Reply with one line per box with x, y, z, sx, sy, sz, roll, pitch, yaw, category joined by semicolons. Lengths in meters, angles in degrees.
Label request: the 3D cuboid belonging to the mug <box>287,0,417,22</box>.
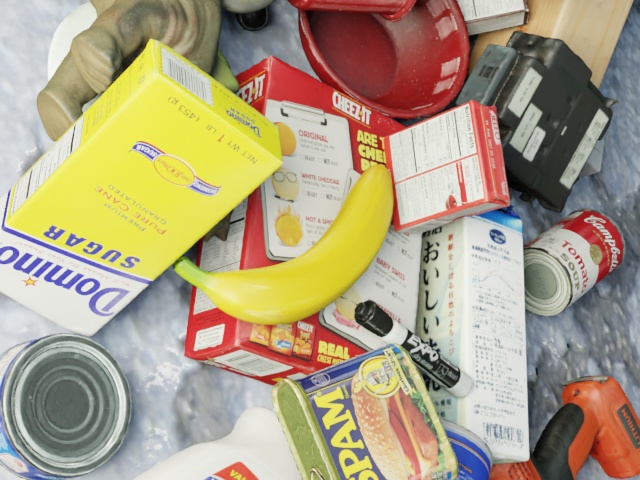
0.017;-0.216;0.780;0.081;0.093;0.117;-3;49;-24;mug

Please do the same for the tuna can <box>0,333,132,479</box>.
-0.155;0.099;0.631;0.086;0.034;0.086;14;69;-38;tuna can

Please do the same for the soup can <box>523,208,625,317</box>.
0.224;0.020;0.972;0.102;0.069;0.068;-29;97;-42;soup can

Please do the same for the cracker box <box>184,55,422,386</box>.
-0.005;0.001;0.770;0.164;0.072;0.213;23;62;-37;cracker box

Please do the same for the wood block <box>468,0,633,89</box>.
0.221;-0.228;0.957;0.090;0.091;0.206;6;109;-40;wood block

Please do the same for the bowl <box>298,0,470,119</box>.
0.041;-0.164;0.859;0.161;0.055;0.162;10;69;-28;bowl

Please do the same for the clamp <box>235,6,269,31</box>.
-0.049;-0.282;0.770;0.036;0.165;0.210;-6;69;-27;clamp

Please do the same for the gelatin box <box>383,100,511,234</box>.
0.089;-0.050;0.760;0.030;0.089;0.073;6;72;-44;gelatin box

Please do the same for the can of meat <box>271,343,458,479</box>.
0.029;0.124;0.678;0.083;0.057;0.102;-18;78;-22;can of meat

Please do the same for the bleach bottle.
-0.083;0.173;0.656;0.250;0.068;0.102;-38;101;-44;bleach bottle

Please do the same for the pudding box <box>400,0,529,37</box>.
0.117;-0.223;0.924;0.039;0.113;0.090;34;47;-79;pudding box

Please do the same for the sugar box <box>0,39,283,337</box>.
-0.114;-0.023;0.609;0.093;0.176;0.048;34;26;-30;sugar box

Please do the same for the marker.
0.065;0.076;0.749;0.121;0.020;0.020;38;55;-34;marker

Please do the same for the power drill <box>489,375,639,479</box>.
0.221;0.219;0.917;0.187;0.057;0.184;-37;102;-42;power drill

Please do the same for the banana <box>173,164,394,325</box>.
-0.003;0.008;0.691;0.197;0.037;0.069;-27;96;-44;banana

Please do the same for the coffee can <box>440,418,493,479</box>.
0.059;0.205;0.734;0.102;0.103;0.140;38;48;-28;coffee can
